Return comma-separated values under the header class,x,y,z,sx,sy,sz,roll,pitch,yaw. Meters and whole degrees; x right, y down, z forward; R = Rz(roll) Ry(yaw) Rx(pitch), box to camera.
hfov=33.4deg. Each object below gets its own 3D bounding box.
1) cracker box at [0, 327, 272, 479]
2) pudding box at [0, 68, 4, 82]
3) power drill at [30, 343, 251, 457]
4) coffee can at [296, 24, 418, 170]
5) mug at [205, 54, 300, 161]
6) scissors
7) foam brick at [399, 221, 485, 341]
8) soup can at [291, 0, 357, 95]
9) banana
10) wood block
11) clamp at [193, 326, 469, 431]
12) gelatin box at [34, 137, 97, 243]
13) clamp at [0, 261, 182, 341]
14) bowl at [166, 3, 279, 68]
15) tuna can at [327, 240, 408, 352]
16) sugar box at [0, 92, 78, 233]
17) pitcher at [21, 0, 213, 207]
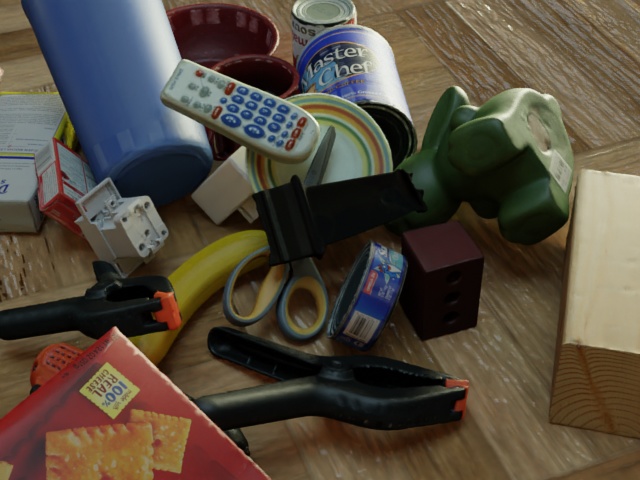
class,x,y,z,sx,sy,sz,roll,pitch,yaw
cracker box,-0.116,0.183,0.654,0.214,0.072,0.164,42,54,10
pudding box,-0.380,-0.135,1.078,0.114,0.039,0.090,-22,37,17
power drill,-0.166,0.165,0.747,0.185,0.057,0.187,19,43,22
coffee can,0.033,-0.131,1.042,0.102,0.103,0.140,-5,41,-4
mug,-0.072,-0.119,1.048,0.093,0.081,0.117,24,47,27
scissors,-0.006,0.001,0.899,0.096,0.016,0.201,38,65,-5
foam brick,0.098,0.032,0.872,0.053,0.078,0.051,-13,41,-13
soup can,0.005,-0.198,1.122,0.068,0.102,0.068,-1,41,1
banana,-0.100,0.043,0.889,0.197,0.037,0.070,-39,32,-30
wood block,0.237,0.045,0.842,0.090,0.091,0.206,8,42,11
clamp,0.004,0.106,0.803,0.210,0.036,0.164,4,16,-9
gelatin box,-0.223,-0.042,0.973,0.030,0.073,0.089,-38,42,15
clamp,-0.166,0.047,0.853,0.172,0.039,0.120,0,29,33
bowl,-0.123,-0.194,1.157,0.162,0.055,0.162,-1,41,1
tuna can,0.037,0.045,0.851,0.033,0.086,0.086,24,42,-6
sugar box,-0.296,-0.078,1.038,0.093,0.048,0.176,2,44,7
pitcher,-0.190,-0.149,1.022,0.145,0.149,0.243,-34,64,22
